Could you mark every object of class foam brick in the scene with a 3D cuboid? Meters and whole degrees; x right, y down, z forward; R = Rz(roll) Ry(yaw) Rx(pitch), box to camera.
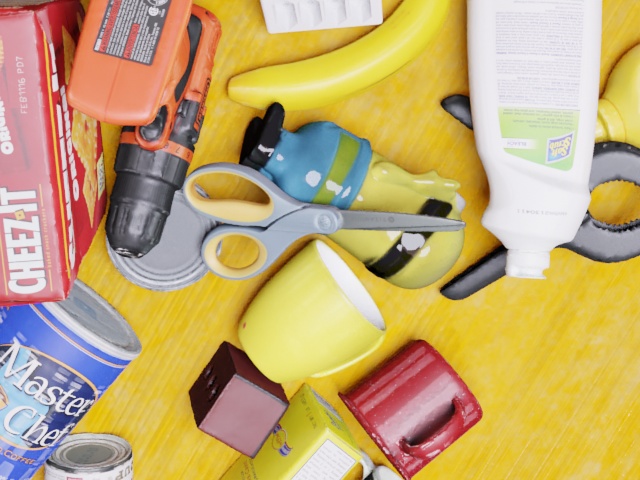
[{"bbox_3d":[-0.063,0.121,0.818,0.051,0.078,0.053,32,94,-17],"label":"foam brick"}]

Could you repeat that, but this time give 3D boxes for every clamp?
[{"bbox_3d":[0.188,-0.020,0.824,0.210,0.036,0.164,8,108,10],"label":"clamp"}]

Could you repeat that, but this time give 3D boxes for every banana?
[{"bbox_3d":[0.027,-0.143,0.791,0.197,0.037,0.070,-36,80,-4],"label":"banana"}]

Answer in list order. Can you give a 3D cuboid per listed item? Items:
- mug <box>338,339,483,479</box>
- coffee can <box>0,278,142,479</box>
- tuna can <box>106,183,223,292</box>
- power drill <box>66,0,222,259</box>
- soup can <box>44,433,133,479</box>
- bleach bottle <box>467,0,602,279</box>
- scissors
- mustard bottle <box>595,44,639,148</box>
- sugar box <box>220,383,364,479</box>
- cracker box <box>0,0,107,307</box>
[{"bbox_3d":[0.077,0.135,0.833,0.081,0.117,0.093,-38,105,-5],"label":"mug"},{"bbox_3d":[-0.212,0.100,0.768,0.102,0.103,0.140,40,94,-18],"label":"coffee can"},{"bbox_3d":[-0.117,-0.007,0.796,0.086,0.034,0.086,-3,105,-11],"label":"tuna can"},{"bbox_3d":[-0.111,-0.087,0.680,0.057,0.188,0.184,13,81,0],"label":"power drill"},{"bbox_3d":[-0.178,0.208,0.822,0.068,0.068,0.102,0,104,-12],"label":"soup can"},{"bbox_3d":[0.148,-0.098,0.770,0.102,0.068,0.251,3,90,9],"label":"bleach bottle"},{"bbox_3d":[-0.005,0.001,0.750,0.202,0.016,0.096,17,117,12],"label":"scissors"},{"bbox_3d":[0.285,-0.117,0.837,0.191,0.058,0.096,-23,112,-4],"label":"mustard bottle"},{"bbox_3d":[-0.047,0.203,0.835,0.048,0.093,0.176,43,92,-18],"label":"sugar box"},{"bbox_3d":[-0.183,-0.067,0.670,0.072,0.214,0.164,-5,105,-5],"label":"cracker box"}]
